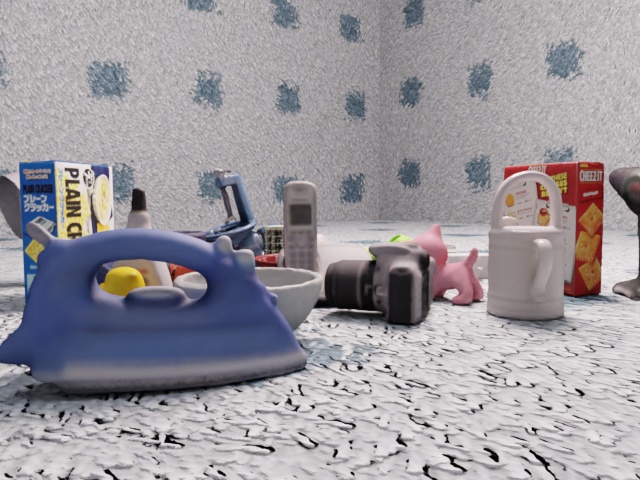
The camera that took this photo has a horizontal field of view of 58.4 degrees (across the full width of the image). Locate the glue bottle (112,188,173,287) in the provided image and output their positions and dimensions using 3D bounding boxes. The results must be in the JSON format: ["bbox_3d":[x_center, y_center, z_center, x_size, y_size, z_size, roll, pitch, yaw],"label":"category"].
[{"bbox_3d":[-0.214,0.025,0.680,0.078,0.173,0.037,0,5,1],"label":"glue bottle"}]

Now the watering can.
[{"bbox_3d":[0.276,0.004,0.782,0.101,0.194,0.172,-2,5,-20],"label":"watering can"}]

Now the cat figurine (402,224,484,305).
[{"bbox_3d":[0.187,0.034,0.889,0.127,0.118,0.067,3,6,36],"label":"cat figurine"}]

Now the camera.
[{"bbox_3d":[0.083,0.051,0.788,0.136,0.101,0.143,1,5,19],"label":"camera"}]

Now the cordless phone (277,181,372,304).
[{"bbox_3d":[0.008,0.003,0.866,0.148,0.185,0.094,-1,5,-10],"label":"cordless phone"}]

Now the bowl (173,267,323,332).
[{"bbox_3d":[-0.079,0.076,0.644,0.167,0.075,0.167,0,4,0],"label":"bowl"}]

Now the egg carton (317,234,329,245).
[{"bbox_3d":[-0.034,0.023,1.354,0.107,0.069,0.150,-1,5,-8],"label":"egg carton"}]

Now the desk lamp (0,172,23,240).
[{"bbox_3d":[-0.485,-0.025,1.076,0.117,0.213,0.204,3,6,40],"label":"desk lamp"}]

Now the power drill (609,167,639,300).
[{"bbox_3d":[0.516,-0.015,0.907,0.075,0.208,0.229,0,5,1],"label":"power drill"}]

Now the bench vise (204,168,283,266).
[{"bbox_3d":[-0.166,-0.041,1.221,0.121,0.220,0.208,4,6,41],"label":"bench vise"}]

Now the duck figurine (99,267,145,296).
[{"bbox_3d":[-0.209,0.073,0.623,0.104,0.086,0.078,3,6,39],"label":"duck figurine"}]

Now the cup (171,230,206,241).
[{"bbox_3d":[-0.267,0.030,1.126,0.091,0.095,0.117,-1,5,-4],"label":"cup"}]

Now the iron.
[{"bbox_3d":[-0.140,0.053,0.519,0.258,0.141,0.118,-1,5,-10],"label":"iron"}]

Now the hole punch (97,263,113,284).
[{"bbox_3d":[-0.291,0.052,0.860,0.100,0.091,0.109,1,5,21],"label":"hole punch"}]
